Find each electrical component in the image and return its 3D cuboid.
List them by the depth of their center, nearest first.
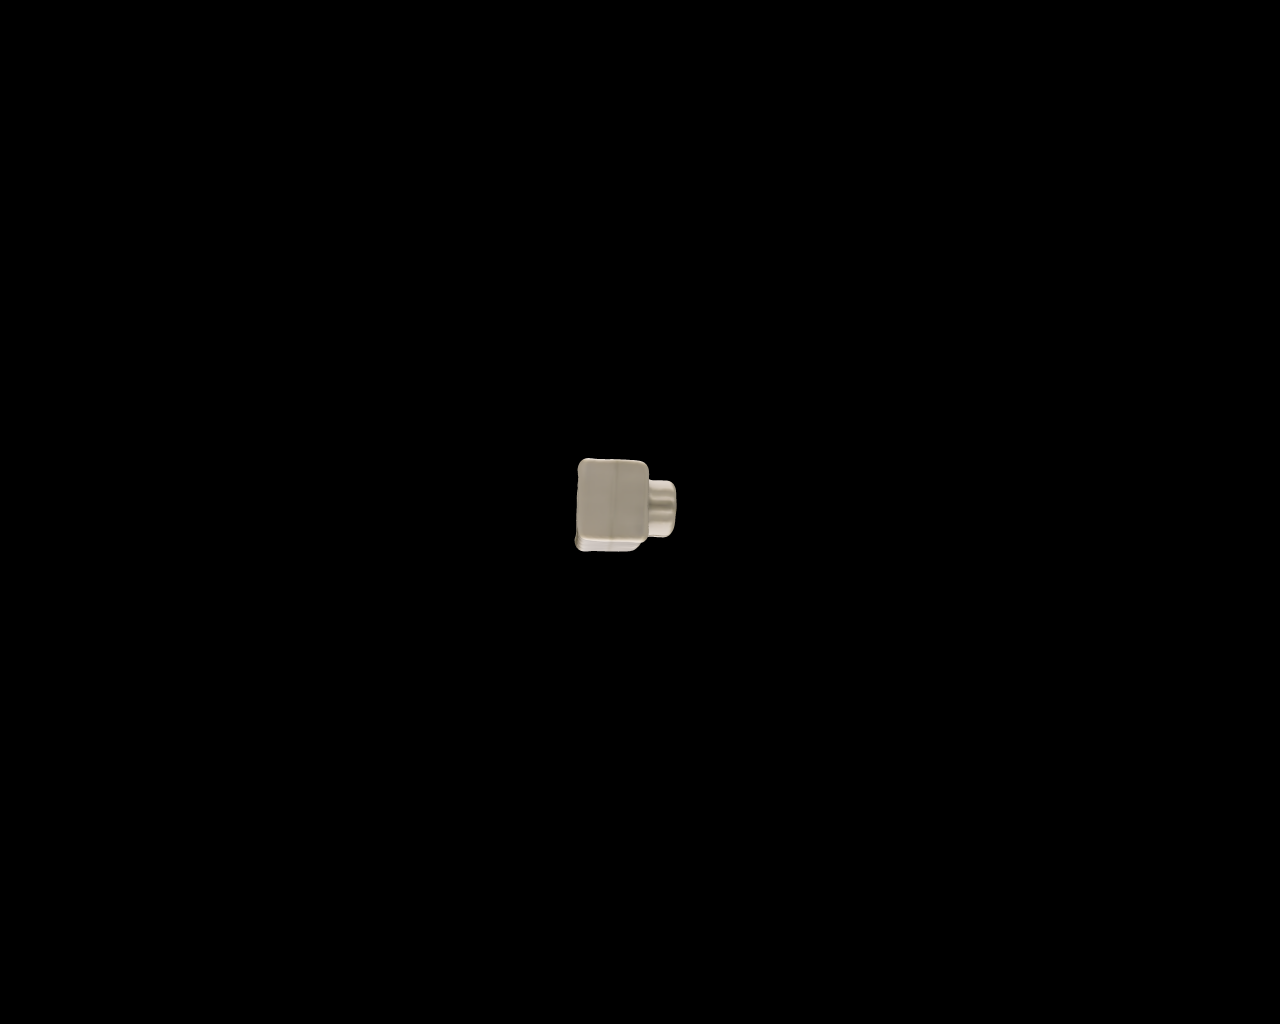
[{"bbox_3d":[0.001,-0.003,0.650,0.076,0.047,0.083,0,-7,-4],"label":"electrical component"}]
